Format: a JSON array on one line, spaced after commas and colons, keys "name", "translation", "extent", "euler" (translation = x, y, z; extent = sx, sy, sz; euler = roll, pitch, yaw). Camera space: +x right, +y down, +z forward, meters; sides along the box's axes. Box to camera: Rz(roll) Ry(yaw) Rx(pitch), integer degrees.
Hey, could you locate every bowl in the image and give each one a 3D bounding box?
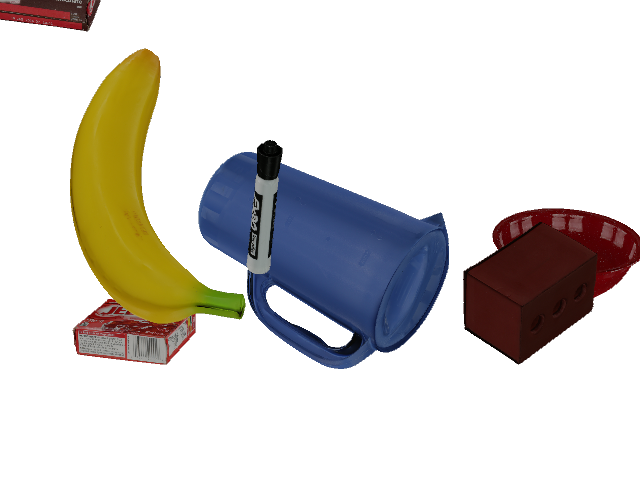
[{"name": "bowl", "translation": [0.268, 0.021, 1.171], "extent": [0.162, 0.055, 0.162], "euler": [0, 27, 0]}]

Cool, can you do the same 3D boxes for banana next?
[{"name": "banana", "translation": [-0.098, -0.026, 0.565], "extent": [0.069, 0.198, 0.037], "euler": [-11, -36, -16]}]

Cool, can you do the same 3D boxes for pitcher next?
[{"name": "pitcher", "translation": [-0.007, 0.011, 1.065], "extent": [0.243, 0.145, 0.149], "euler": [27, 28, 27]}]

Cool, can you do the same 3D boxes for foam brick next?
[{"name": "foam brick", "translation": [0.139, 0.034, 0.710], "extent": [0.078, 0.053, 0.051], "euler": [-31, 43, -28]}]

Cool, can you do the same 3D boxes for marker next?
[{"name": "marker", "translation": [-0.043, -0.025, 0.812], "extent": [0.020, 0.121, 0.020], "euler": [5, 40, -4]}]

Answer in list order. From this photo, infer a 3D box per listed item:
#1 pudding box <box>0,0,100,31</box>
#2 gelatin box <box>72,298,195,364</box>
[{"name": "pudding box", "translation": [-0.231, -0.223, 0.908], "extent": [0.090, 0.039, 0.113], "euler": [7, 36, -5]}, {"name": "gelatin box", "translation": [-0.166, 0.080, 0.959], "extent": [0.089, 0.030, 0.073], "euler": [5, 18, 13]}]
